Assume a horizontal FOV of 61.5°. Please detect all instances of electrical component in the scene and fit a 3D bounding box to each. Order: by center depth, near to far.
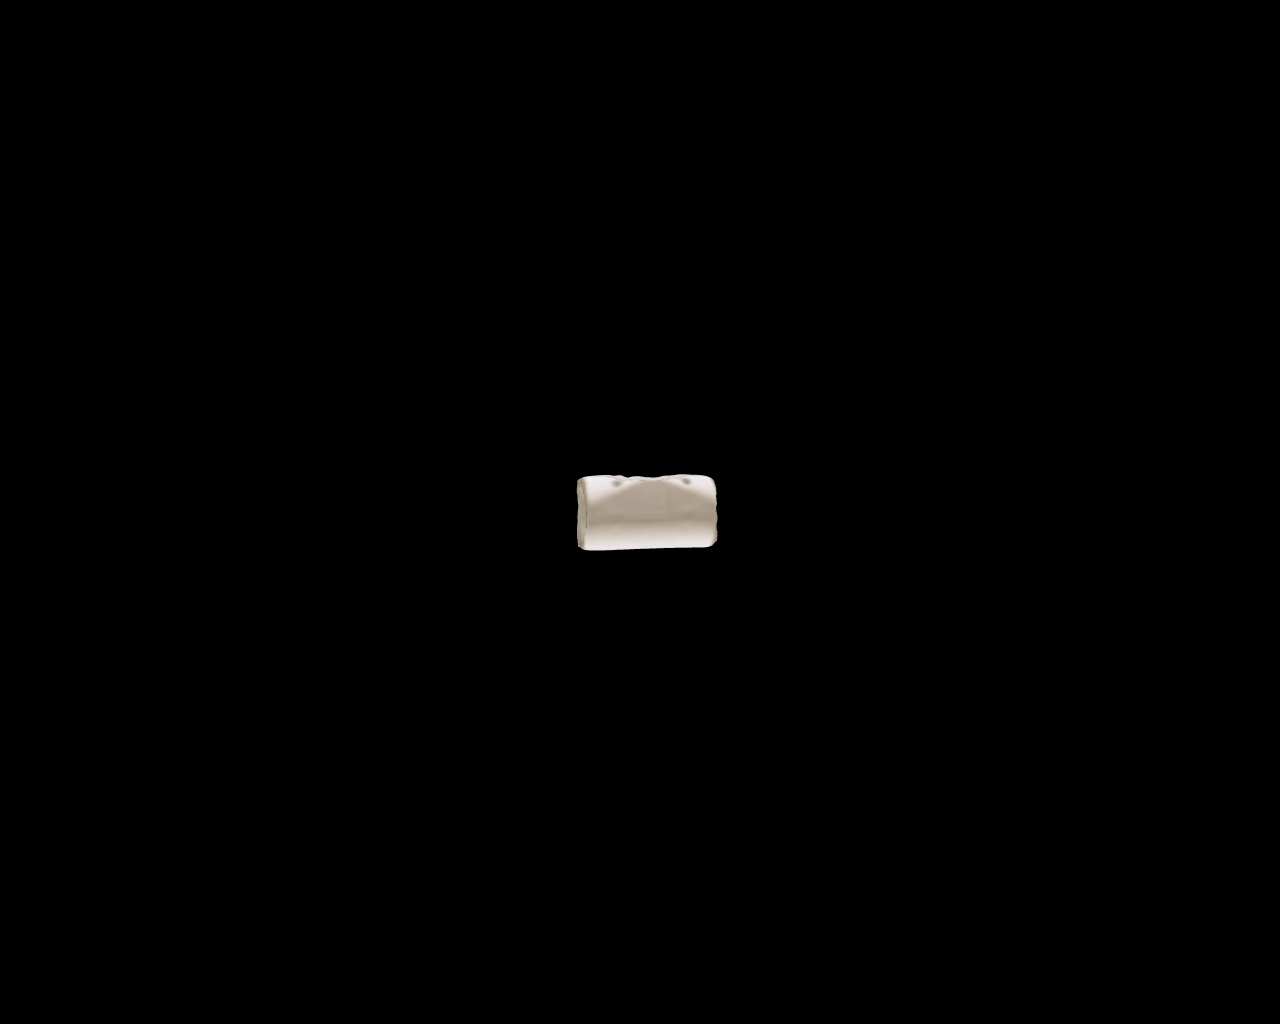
[{"bbox_3d":[0.001,-0.003,0.650,0.077,0.044,0.079,-1,8,-9],"label":"electrical component"}]
